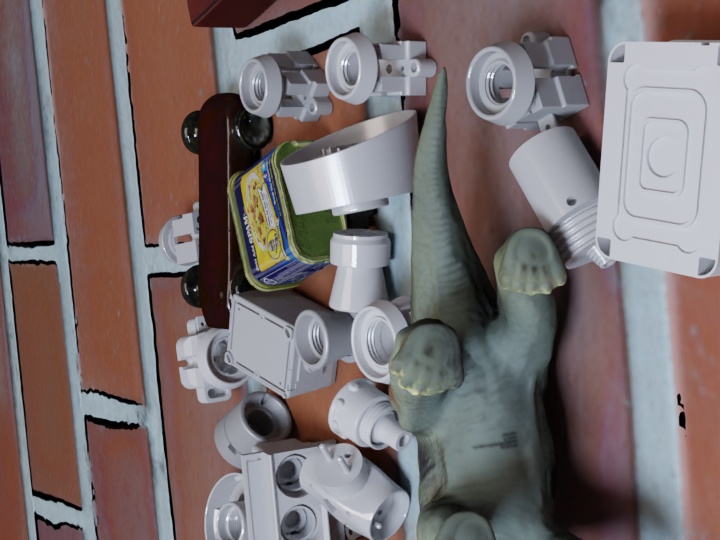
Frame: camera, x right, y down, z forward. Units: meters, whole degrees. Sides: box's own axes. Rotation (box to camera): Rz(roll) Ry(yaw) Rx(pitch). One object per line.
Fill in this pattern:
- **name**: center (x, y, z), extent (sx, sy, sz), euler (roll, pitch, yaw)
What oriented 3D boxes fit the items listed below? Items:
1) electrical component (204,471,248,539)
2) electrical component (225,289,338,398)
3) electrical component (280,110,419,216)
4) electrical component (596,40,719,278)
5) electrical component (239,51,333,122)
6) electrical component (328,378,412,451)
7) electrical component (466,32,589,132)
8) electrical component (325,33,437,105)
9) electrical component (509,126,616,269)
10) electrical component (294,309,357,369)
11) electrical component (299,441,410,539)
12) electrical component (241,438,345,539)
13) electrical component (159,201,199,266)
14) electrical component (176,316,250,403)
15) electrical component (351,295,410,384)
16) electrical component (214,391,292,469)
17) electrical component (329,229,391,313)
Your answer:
- **electrical component**: center (-0.091, 0.225, 0.952), extent (0.099, 0.064, 0.099), euler (-9, 78, 45)
- **electrical component**: center (-0.055, 0.058, 0.863), extent (0.096, 0.061, 0.061), euler (25, 116, 41)
- **electrical component**: center (-0.004, -0.072, 0.740), extent (0.099, 0.099, 0.064), euler (-5, 98, 54)
- **electrical component**: center (0.168, -0.057, 0.536), extent (0.078, 0.057, 0.113), euler (16, 109, 52)
- **electrical component**: center (-0.060, -0.143, 0.836), extent (0.066, 0.055, 0.048), euler (55, 136, 33)
- **electrical component**: center (0.011, 0.111, 0.792), extent (0.062, 0.048, 0.048), euler (28, 118, 41)
- **electrical component**: center (0.096, -0.109, 0.628), extent (0.048, 0.055, 0.066), euler (-28, 73, 52)
- **electrical component**: center (0.010, -0.138, 0.741), extent (0.066, 0.055, 0.048), euler (11, 104, 53)
- **electrical component**: center (0.123, -0.037, 0.614), extent (0.043, 0.043, 0.081), euler (-51, 56, 45)
- **electrical component**: center (-0.015, 0.049, 0.806), extent (0.045, 0.055, 0.045), euler (12, 105, 52)
- **electrical component**: center (-0.010, 0.155, 0.799), extent (0.077, 0.043, 0.079), euler (28, 155, 38)
- **electrical component**: center (-0.056, 0.202, 0.874), extent (0.063, 0.079, 0.121), euler (-179, 83, -69)
- **electrical component**: center (-0.153, -0.029, 0.991), extent (0.055, 0.048, 0.066), euler (-7, 90, 46)
- **electrical component**: center (-0.127, 0.078, 0.963), extent (0.057, 0.058, 0.078), euler (-13, 85, 56)
- **electrical component**: center (0.031, 0.047, 0.741), extent (0.078, 0.057, 0.058), euler (11, 104, 53)
- **electrical component**: center (-0.091, 0.137, 0.926), extent (0.047, 0.055, 0.055), euler (-48, 57, 41)
- **electrical component**: center (0.000, 0.000, 0.786), extent (0.045, 0.045, 0.055), euler (15, 107, 52)
